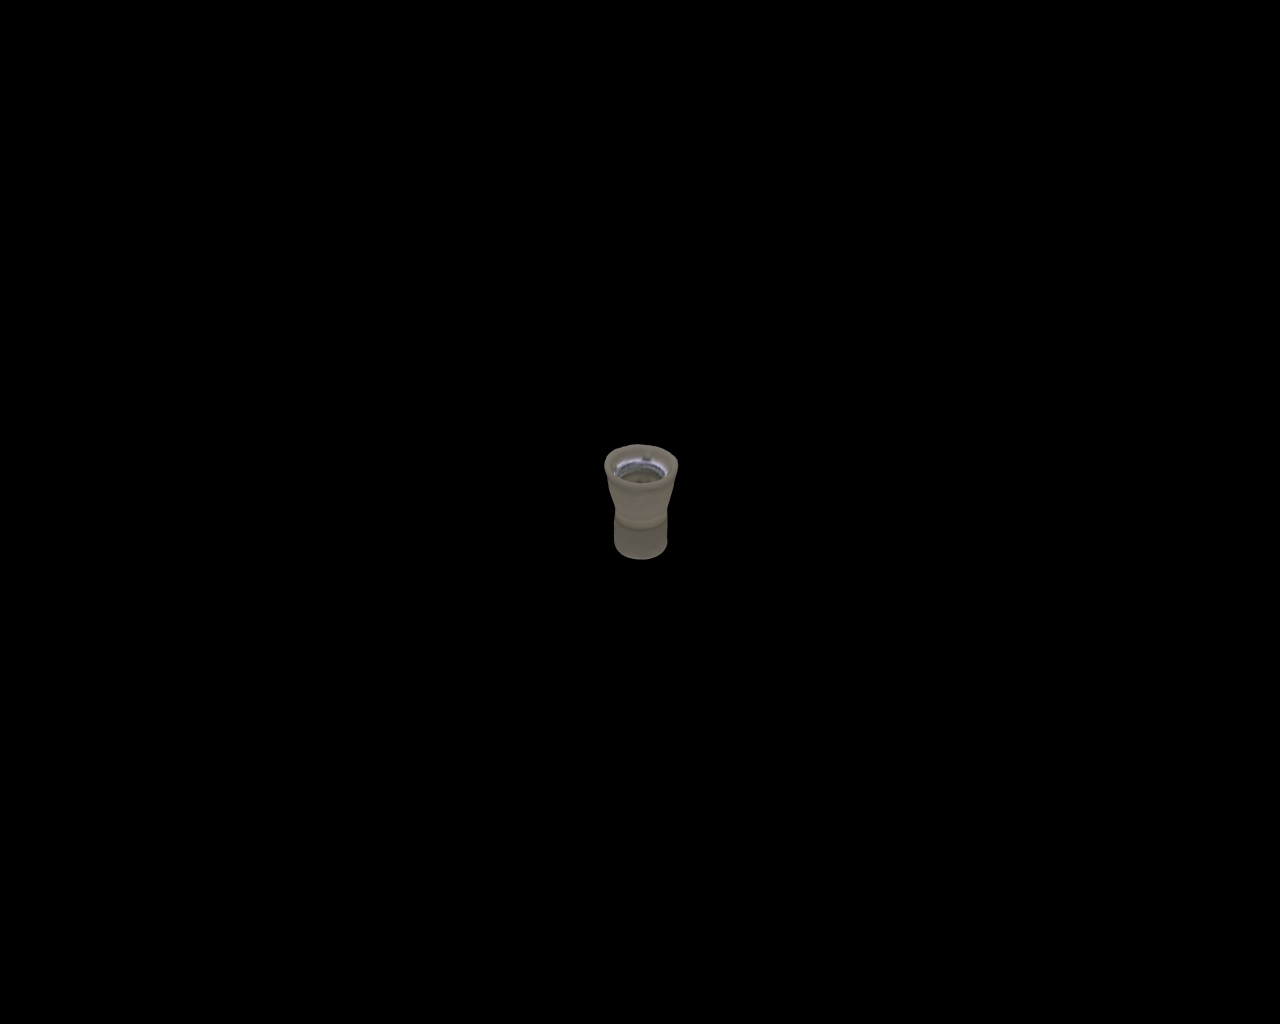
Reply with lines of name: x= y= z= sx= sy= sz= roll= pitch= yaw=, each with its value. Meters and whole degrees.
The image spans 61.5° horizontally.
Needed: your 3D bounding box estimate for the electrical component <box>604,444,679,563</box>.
electrical component: x=0.001 y=-0.003 z=0.650 sx=0.044 sy=0.065 sz=0.044 roll=0 pitch=34 yaw=0
